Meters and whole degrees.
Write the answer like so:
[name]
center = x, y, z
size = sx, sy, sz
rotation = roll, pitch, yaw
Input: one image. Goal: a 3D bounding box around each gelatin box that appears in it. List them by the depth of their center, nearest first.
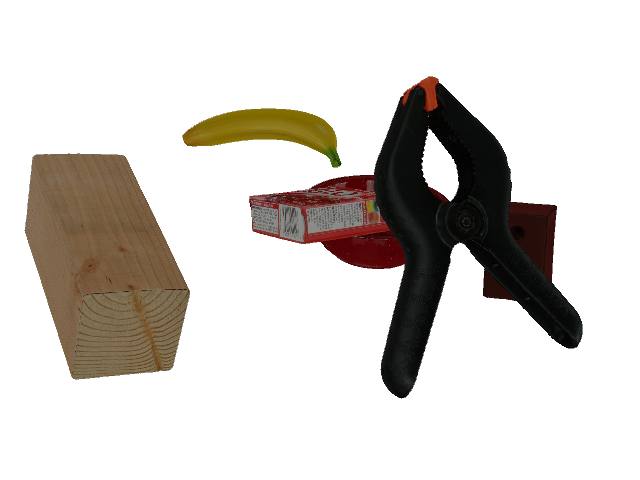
[gelatin box]
center = -0.001, -0.021, 0.773
size = 0.073, 0.030, 0.089
rotation = -8, 10, -27

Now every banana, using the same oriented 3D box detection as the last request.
[banana]
center = -0.063, -0.129, 1.257
size = 0.198, 0.037, 0.069
rotation = 8, 40, 17

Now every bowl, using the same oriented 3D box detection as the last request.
[bowl]
center = 0.058, -0.014, 1.133
size = 0.162, 0.055, 0.162
rotation = 2, 26, -1

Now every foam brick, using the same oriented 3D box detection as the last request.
[foam brick]
center = 0.171, 0.009, 0.915
size = 0.053, 0.078, 0.051
rotation = 5, 15, 20

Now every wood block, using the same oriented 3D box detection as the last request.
[wood block]
center = -0.193, 0.016, 0.938
size = 0.090, 0.091, 0.206
rotation = -2, 37, -27

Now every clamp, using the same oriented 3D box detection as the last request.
[clamp]
center = 0.066, 0.000, 0.584
size = 0.120, 0.171, 0.039
rotation = -22, -1, -23
